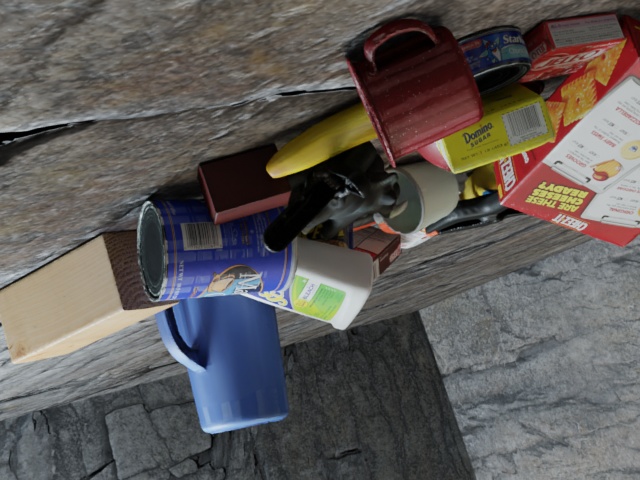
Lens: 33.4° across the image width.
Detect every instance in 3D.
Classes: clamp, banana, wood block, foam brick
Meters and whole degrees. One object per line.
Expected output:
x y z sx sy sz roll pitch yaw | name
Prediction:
0.235 -0.042 1.412 0.210 0.036 0.164 -18 164 40 | clamp
0.005 -0.050 1.003 0.120 0.039 0.171 -29 -166 19 | clamp
0.036 -0.101 0.954 0.198 0.037 0.069 -16 -162 40 | banana
-0.270 0.067 1.228 0.206 0.091 0.090 -25 169 35 | wood block
-0.073 -0.053 1.025 0.078 0.051 0.053 -17 170 -12 | foam brick

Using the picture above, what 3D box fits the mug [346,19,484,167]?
0.072 -0.123 0.824 0.081 0.093 0.117 -24 134 3 | mug

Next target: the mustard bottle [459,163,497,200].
0.252 -0.088 1.445 0.096 0.058 0.192 -12 170 -7 | mustard bottle

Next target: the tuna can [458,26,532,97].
0.137 -0.149 0.918 0.086 0.034 0.086 -18 171 -3 | tuna can

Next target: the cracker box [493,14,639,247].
0.298 -0.100 1.047 0.164 0.072 0.214 18 136 -22 | cracker box

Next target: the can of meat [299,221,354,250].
-0.009 0.002 1.292 0.102 0.084 0.057 -6 -160 -12 | can of meat

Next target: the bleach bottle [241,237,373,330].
-0.071 0.030 1.213 0.250 0.068 0.103 14 141 -14 | bleach bottle

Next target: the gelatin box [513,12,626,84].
0.215 -0.171 0.955 0.089 0.030 0.073 -14 170 -28 | gelatin box

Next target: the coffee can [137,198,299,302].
-0.106 0.007 1.090 0.140 0.103 0.103 -4 166 -24 | coffee can

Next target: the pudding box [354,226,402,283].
0.050 0.021 1.512 0.090 0.039 0.113 16 -143 31 | pudding box

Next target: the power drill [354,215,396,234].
0.026 -0.017 1.422 0.187 0.057 0.185 -16 171 -15 | power drill

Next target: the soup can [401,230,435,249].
0.141 -0.032 1.529 0.068 0.068 0.102 -13 170 -30 | soup can

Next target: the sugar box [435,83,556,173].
0.149 -0.109 0.975 0.093 0.048 0.176 -19 -165 4 | sugar box

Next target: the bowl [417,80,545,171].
0.169 -0.114 1.134 0.162 0.055 0.162 -17 171 -3 | bowl

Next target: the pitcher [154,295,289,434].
-0.119 0.107 1.291 0.149 0.243 0.145 -11 171 -5 | pitcher
